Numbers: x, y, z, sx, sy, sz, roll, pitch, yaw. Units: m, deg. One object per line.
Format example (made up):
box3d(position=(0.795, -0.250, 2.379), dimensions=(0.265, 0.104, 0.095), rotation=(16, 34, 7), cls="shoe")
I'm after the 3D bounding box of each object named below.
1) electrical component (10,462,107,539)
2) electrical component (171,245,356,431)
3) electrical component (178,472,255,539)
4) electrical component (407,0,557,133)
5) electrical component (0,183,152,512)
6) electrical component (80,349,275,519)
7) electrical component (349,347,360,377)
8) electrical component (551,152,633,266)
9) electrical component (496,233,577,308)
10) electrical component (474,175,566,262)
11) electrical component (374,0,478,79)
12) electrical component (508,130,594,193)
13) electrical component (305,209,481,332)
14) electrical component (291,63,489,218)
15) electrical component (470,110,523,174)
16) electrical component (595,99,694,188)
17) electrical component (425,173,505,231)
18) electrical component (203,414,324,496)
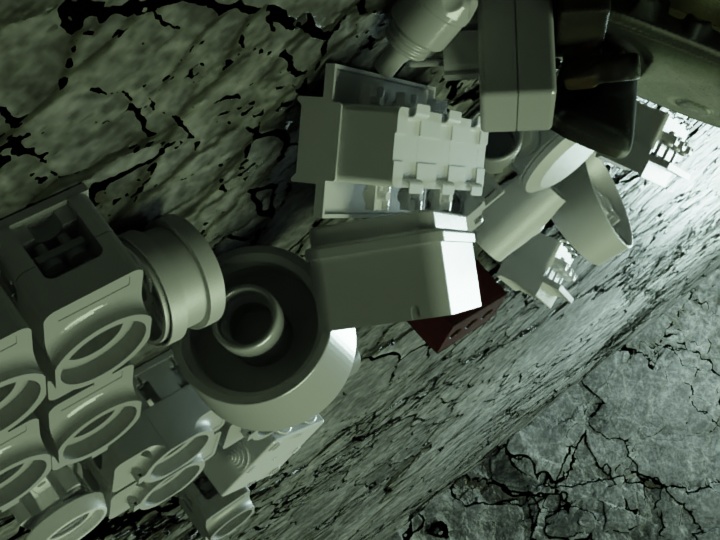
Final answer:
box3d(position=(-0.204, 0.150, 0.709), dimensions=(0.058, 0.057, 0.078), rotation=(-35, 163, -14), cls="electrical component")
box3d(position=(-0.061, 0.037, 0.644), dimensions=(0.108, 0.108, 0.060), rotation=(-38, 157, -4), cls="electrical component")
box3d(position=(-0.138, 0.221, 1.029), dimensions=(0.050, 0.055, 0.089), rotation=(-32, 162, -22), cls="electrical component")
box3d(position=(0.063, -0.119, 0.567), dimensions=(0.076, 0.083, 0.047), rotation=(-1, 164, 7), cls="electrical component")
box3d(position=(-0.168, 0.053, 0.532), dimensions=(0.105, 0.060, 0.186), rotation=(-30, 161, -28), cls="electrical component")
box3d(position=(-0.106, 0.094, 0.764), dimensions=(0.186, 0.060, 0.105), rotation=(-30, 160, -29), cls="electrical component")
box3d(position=(-0.037, 0.073, 0.885), dimensions=(0.077, 0.043, 0.079), rotation=(-27, 159, -35), cls="electrical component")
box3d(position=(0.214, -0.056, 0.992), dimensions=(0.064, 0.099, 0.099), rotation=(-40, 164, 23), cls="electrical component")
box3d(position=(0.184, -0.004, 1.107), dimensions=(0.063, 0.079, 0.121), rotation=(-62, 161, 1), cls="electrical component")
box3d(position=(0.140, -0.048, 0.941), dimensions=(0.077, 0.044, 0.079), rotation=(-44, 162, 15), cls="electrical component")
box3d(position=(0.029, -0.122, 0.542), dimensions=(0.035, 0.035, 0.061), rotation=(-15, 154, -53), cls="electrical component")
box3d(position=(0.141, -0.100, 0.800), dimensions=(0.080, 0.051, 0.080), rotation=(-35, 163, -13), cls="electrical component")
box3d(position=(0.022, 0.000, 0.621), dimensions=(0.078, 0.057, 0.113), rotation=(-8, 179, 16), cls="electrical component")
box3d(position=(0.022, -0.067, 0.596), dimensions=(0.121, 0.063, 0.078), rotation=(-6, 102, -61), cls="electrical component")
box3d(position=(0.093, -0.089, 0.751), dimensions=(0.040, 0.040, 0.046), rotation=(-39, 169, 0), cls="electrical component")
box3d(position=(0.262, -0.117, 0.982), dimensions=(0.121, 0.079, 0.063), rotation=(1, 115, -65), cls="electrical component")
box3d(position=(0.063, -0.044, 0.798), dimensions=(0.081, 0.042, 0.064), rotation=(-39, 167, 1), cls="electrical component")
box3d(position=(-0.090, 0.152, 0.967), dimensions=(0.099, 0.048, 0.100), rotation=(-48, 162, 25), cls="electrical component")
